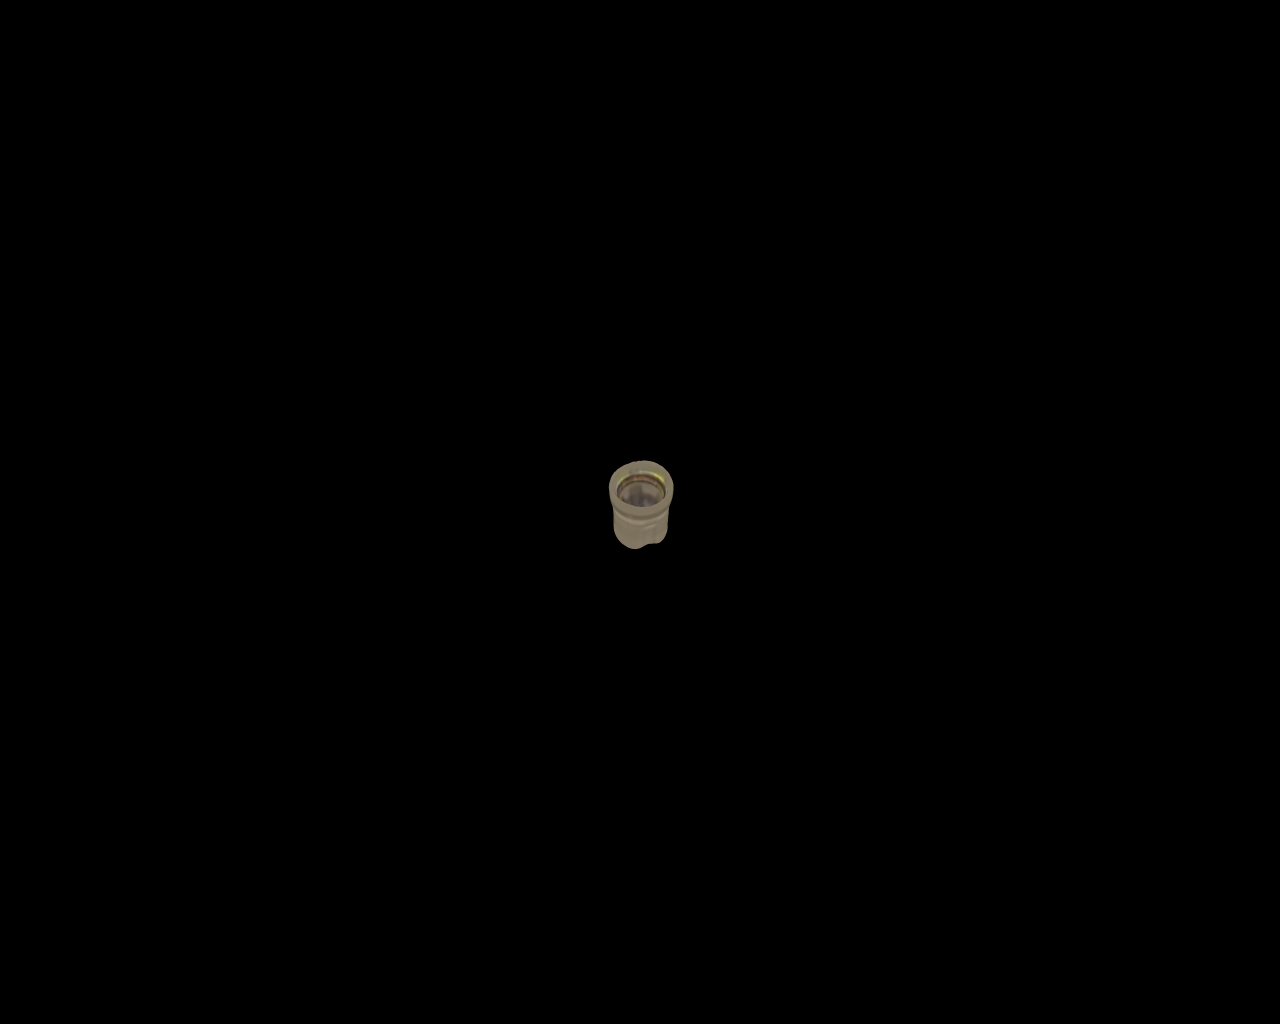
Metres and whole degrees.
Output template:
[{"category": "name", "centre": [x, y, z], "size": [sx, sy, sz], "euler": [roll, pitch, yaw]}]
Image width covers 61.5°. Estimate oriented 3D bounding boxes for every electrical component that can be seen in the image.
[{"category": "electrical component", "centre": [0.001, -0.003, 0.650], "size": [0.040, 0.040, 0.046], "euler": [0, -41, 0]}]
